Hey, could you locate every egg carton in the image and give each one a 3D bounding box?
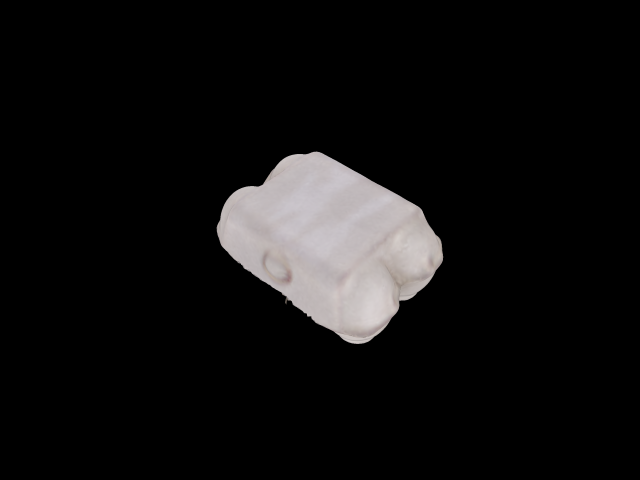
[{"bbox_3d":[0.004,0.001,0.400,0.150,0.069,0.107,32,54,27],"label":"egg carton"}]
